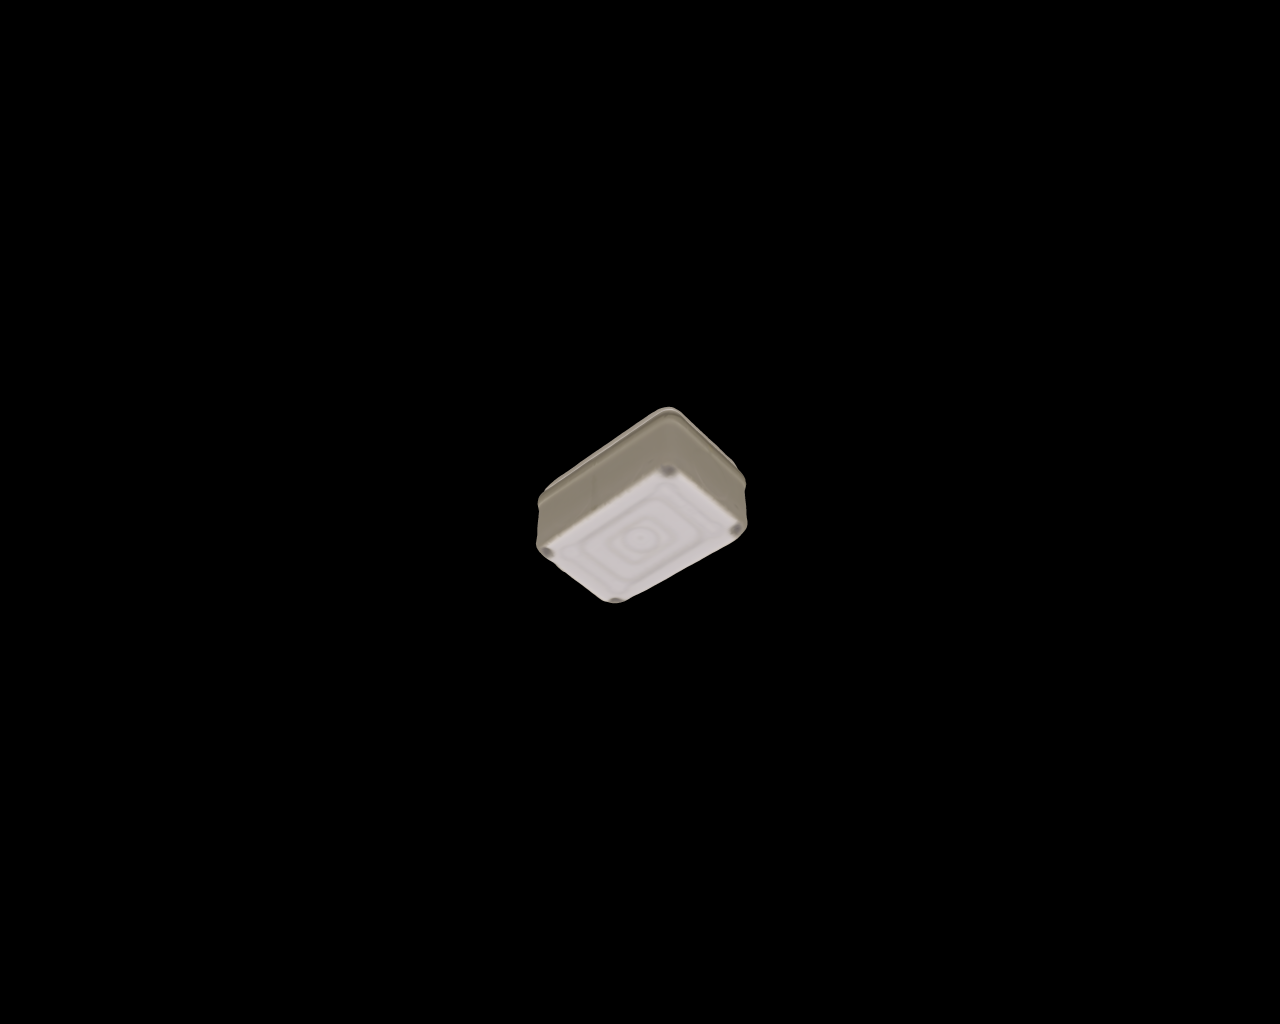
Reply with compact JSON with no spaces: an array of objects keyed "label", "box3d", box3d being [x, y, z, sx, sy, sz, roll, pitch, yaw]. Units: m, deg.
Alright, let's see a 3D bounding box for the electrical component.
[{"label":"electrical component","box3d":[0.001,-0.003,0.650,0.113,0.057,0.078,-32,-54,27]}]
